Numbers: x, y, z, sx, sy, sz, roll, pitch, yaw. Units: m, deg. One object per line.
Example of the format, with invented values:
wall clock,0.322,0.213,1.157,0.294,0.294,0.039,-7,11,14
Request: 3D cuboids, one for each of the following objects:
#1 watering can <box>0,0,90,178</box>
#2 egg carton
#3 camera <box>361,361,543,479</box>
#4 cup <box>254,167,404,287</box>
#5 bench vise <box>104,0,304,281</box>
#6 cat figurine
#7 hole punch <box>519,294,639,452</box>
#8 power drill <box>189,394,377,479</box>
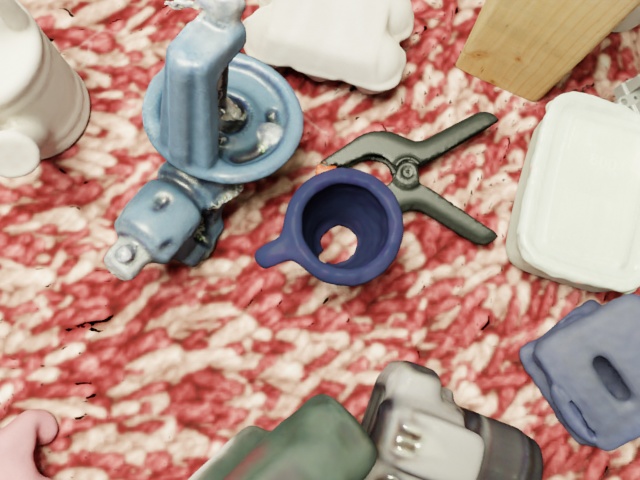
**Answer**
watering can,-0.249,-0.130,0.428,0.173,0.194,0.101,44,80,5
egg carton,0.009,-0.194,0.520,0.150,0.069,0.107,13,79,-1
camera,0.096,0.180,0.443,0.137,0.101,0.143,19,79,0
cup,0.004,0.002,0.472,0.118,0.095,0.091,-22,82,-7
bench vise,-0.080,-0.064,0.414,0.121,0.219,0.207,14,79,-1
cat figurine,-0.228,0.193,0.410,0.067,0.117,0.128,-23,82,-7
hole punch,0.237,0.111,0.470,0.101,0.091,0.108,-33,83,-9
power drill,-0.064,0.194,0.375,0.230,0.208,0.075,-43,85,-10
